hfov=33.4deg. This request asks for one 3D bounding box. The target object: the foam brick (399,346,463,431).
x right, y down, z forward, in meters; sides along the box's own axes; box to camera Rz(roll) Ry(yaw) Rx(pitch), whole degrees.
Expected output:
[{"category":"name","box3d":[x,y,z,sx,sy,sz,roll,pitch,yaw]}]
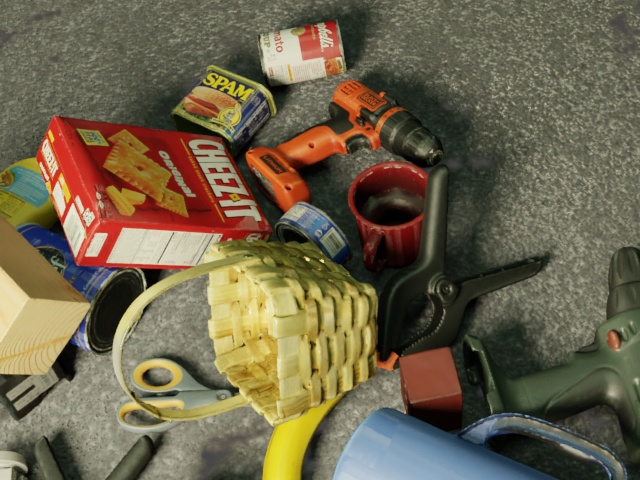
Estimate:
[{"category":"foam brick","box3d":[0.107,0.148,1.028,0.051,0.078,0.053,-10,53,-1]}]

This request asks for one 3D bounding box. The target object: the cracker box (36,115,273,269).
[{"category":"cracker box","box3d":[-0.177,-0.049,1.151,0.213,0.072,0.164,3,43,-38]}]

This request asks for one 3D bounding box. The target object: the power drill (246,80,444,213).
[{"category":"power drill","box3d":[0.025,-0.099,1.221,0.187,0.057,0.185,-32,42,-17]}]

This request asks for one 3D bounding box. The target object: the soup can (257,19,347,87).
[{"category":"soup can","box3d":[-0.022,-0.232,1.332,0.102,0.068,0.068,-10,53,2]}]

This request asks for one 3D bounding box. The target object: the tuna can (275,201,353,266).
[{"category":"tuna can","box3d":[-0.008,0.001,1.147,0.086,0.086,0.033,33,66,28]}]

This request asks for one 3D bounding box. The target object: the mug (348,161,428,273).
[{"category":"mug","box3d":[0.076,-0.015,1.149,0.093,0.081,0.117,15,57,19]}]

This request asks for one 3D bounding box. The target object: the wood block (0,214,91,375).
[{"category":"wood block","box3d":[-0.338,0.035,1.057,0.206,0.090,0.090,39,101,26]}]

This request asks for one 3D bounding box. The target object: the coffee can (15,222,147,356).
[{"category":"coffee can","box3d":[-0.271,0.051,1.139,0.140,0.103,0.102,21,59,21]}]

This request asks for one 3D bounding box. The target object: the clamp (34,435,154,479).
[{"category":"clamp","box3d":[-0.217,0.259,1.021,0.120,0.039,0.171,-12,56,7]}]

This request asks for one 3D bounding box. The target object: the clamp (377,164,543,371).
[{"category":"clamp","box3d":[0.131,0.051,1.094,0.164,0.036,0.210,35,78,-18]}]

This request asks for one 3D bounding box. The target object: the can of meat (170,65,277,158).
[{"category":"can of meat","box3d":[-0.119,-0.155,1.297,0.102,0.057,0.083,26,64,25]}]

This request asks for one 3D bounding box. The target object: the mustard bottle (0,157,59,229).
[{"category":"mustard bottle","box3d":[-0.349,-0.040,1.246,0.096,0.058,0.191,22,60,27]}]

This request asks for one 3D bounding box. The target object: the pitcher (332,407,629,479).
[{"category":"pitcher","box3d":[0.140,0.233,0.931,0.243,0.145,0.149,24,33,27]}]

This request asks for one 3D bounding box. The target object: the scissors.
[{"category":"scissors","box3d":[-0.110,0.150,1.098,0.201,0.016,0.096,-12,48,-7]}]

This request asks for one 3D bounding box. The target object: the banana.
[{"category":"banana","box3d":[-0.014,0.199,1.036,0.069,0.037,0.197,19,60,-7]}]
